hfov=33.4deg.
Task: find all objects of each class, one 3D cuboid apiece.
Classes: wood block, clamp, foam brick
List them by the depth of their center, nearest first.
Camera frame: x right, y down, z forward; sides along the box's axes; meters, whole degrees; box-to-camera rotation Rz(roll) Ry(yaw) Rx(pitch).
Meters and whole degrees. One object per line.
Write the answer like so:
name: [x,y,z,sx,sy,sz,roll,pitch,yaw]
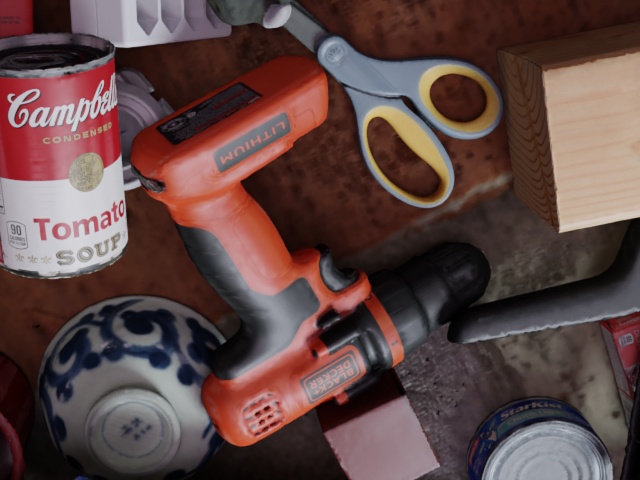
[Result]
wood block: [0.213,-0.076,0.583,0.206,0.090,0.091,-11,107,-2]
clamp: [0.184,0.033,0.608,0.164,0.036,0.210,37,92,-13]
foam brick: [0.030,0.106,0.622,0.051,0.078,0.053,-26,106,0]

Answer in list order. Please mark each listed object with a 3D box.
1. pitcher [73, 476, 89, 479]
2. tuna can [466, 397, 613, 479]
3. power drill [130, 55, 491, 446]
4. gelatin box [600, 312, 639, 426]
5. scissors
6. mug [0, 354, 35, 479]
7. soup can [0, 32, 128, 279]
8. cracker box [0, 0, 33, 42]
pitcher: [-0.056,0.207,0.582,0.242,0.149,0.145,6,66,-31]
tuna can: [0.137,0.144,0.665,0.086,0.034,0.086,-1,105,-5]
power drill: [-0.004,0.001,0.572,0.184,0.057,0.187,-31,118,-14]
gelatin box: [0.220,0.077,0.656,0.073,0.030,0.089,-19,106,0]
scissors: [0.028,-0.110,0.595,0.096,0.016,0.201,-33,106,5]
mug: [-0.201,0.119,0.603,0.093,0.081,0.117,-30,106,3]
soup can: [-0.128,-0.041,0.509,0.068,0.068,0.102,-2,114,-5]
cracker box: [-0.222,-0.131,0.515,0.164,0.072,0.214,-2,112,-16]
